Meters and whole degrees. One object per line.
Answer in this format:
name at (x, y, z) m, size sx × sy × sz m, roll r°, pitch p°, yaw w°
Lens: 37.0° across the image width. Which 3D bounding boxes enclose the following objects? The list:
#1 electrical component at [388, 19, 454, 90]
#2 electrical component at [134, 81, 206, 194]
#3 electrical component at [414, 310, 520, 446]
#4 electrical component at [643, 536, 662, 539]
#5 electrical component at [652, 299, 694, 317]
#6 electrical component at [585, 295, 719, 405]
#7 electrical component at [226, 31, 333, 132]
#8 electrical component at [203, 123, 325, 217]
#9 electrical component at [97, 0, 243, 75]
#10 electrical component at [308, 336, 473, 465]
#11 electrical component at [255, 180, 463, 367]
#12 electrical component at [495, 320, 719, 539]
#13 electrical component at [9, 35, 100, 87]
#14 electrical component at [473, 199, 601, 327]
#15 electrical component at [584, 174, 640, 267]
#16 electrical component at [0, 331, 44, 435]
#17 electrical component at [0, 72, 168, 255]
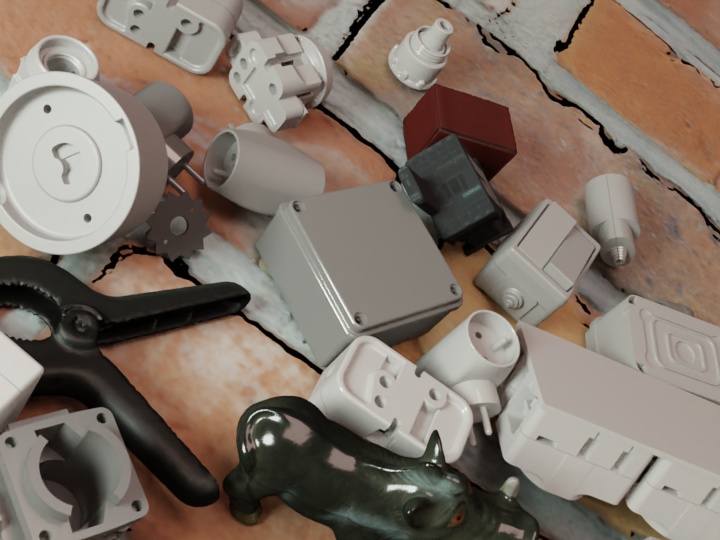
electrical component at (0.057, -0.189, 0.923) m, size 0.048 × 0.062 × 0.048 m, roll 17°, pitch 51°, yaw -22°
electrical component at (-0.140, -0.081, 0.732) m, size 0.079 × 0.044 × 0.077 m, roll 43°, pitch 46°, yaw 0°
electrical component at (0.074, 0.080, 0.735) m, size 0.043 × 0.077 × 0.079 m, roll 7°, pitch 56°, yaw -30°
electrical component at (0.205, 0.221, 0.731) m, size 0.096 × 0.061 × 0.061 m, roll 15°, pitch 52°, yaw -24°
electrical component at (0.251, 0.041, 0.907) m, size 0.061 × 0.035 × 0.035 m, roll 15°, pitch 52°, yaw -21°
electrical component at (0.241, 0.078, 0.859) m, size 0.113 × 0.057 × 0.078 m, roll 19°, pitch 51°, yaw -21°
electrical component at (-0.058, -0.148, 0.824) m, size 0.057 × 0.058 × 0.078 m, roll -22°, pitch 76°, yaw -39°
electrical component at (-0.074, -0.079, 0.772) m, size 0.077 × 0.043 × 0.079 m, roll 16°, pitch 32°, yaw -39°
electrical component at (-0.140, -0.200, 0.810) m, size 0.095 × 0.053 × 0.059 m, roll 28°, pitch 48°, yaw -14°
electrical component at (0.017, 0.095, 0.699) m, size 0.095 × 0.059 × 0.053 m, roll 35°, pitch 47°, yaw -7°
electrical component at (0.000, 0.000, 0.758) m, size 0.109 × 0.056 × 0.108 m, roll -15°, pitch 68°, yaw -39°
electrical component at (0.186, 0.120, 0.759) m, size 0.186 × 0.060 × 0.105 m, roll 23°, pitch 25°, yaw -12°
electrical component at (-0.201, -0.122, 0.714) m, size 0.048 × 0.055 × 0.066 m, roll -24°, pitch 74°, yaw -41°
electrical component at (0.140, -0.003, 0.847) m, size 0.062 × 0.061 × 0.096 m, roll 42°, pitch 46°, yaw 0°
electrical component at (0.221, -0.039, 0.938) m, size 0.043 × 0.043 × 0.081 m, roll 18°, pitch 51°, yaw -22°
electrical component at (-0.213, 0.076, 0.548) m, size 0.047 × 0.083 × 0.075 m, roll 41°, pitch 47°, yaw -2°
electrical component at (-0.171, -0.066, 0.662) m, size 0.108 × 0.108 × 0.060 m, roll 49°, pitch 16°, yaw 6°
